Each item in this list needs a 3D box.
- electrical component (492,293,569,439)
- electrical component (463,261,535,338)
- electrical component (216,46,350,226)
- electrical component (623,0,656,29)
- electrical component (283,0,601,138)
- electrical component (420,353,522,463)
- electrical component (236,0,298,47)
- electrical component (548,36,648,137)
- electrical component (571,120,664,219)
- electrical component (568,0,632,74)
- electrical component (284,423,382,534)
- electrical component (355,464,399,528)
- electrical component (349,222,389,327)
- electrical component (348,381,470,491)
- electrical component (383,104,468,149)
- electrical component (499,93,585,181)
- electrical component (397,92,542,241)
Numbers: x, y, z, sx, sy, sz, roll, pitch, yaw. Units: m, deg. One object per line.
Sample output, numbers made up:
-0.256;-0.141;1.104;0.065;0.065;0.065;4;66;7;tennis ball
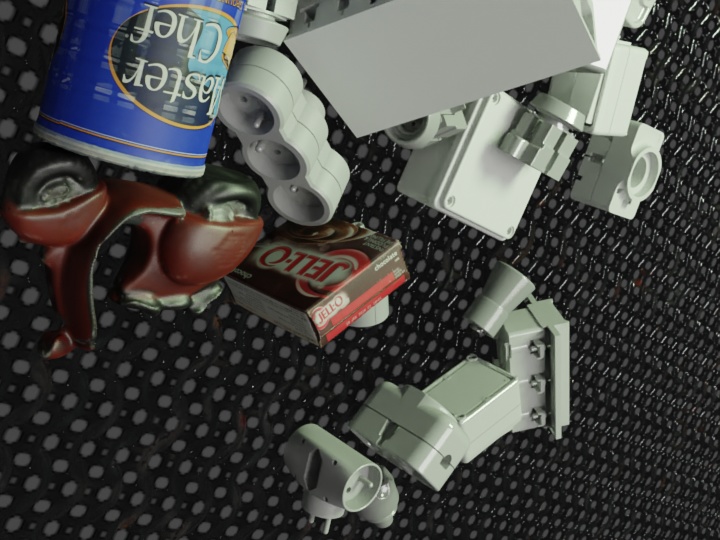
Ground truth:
0.166;0.096;1.048;0.063;0.078;0.121;-11;121;-8;electrical component
0.127;0.030;1.001;0.065;0.044;0.044;-53;136;-4;electrical component
-0.048;-0.103;0.761;0.138;0.052;0.073;61;40;-42;electrical component
0.232;-0.267;0.948;0.054;0.059;0.095;29;88;-47;electrical component
0.057;-0.171;0.740;0.105;0.186;0.060;49;36;-45;electrical component
0.098;0.135;1.006;0.096;0.062;0.061;-32;128;-30;electrical component
-0.068;-0.179;0.710;0.066;0.048;0.055;7;97;-46;electrical component
0.211;-0.173;0.970;0.061;0.062;0.096;-4;112;-43;electrical component
0.255;-0.100;1.052;0.050;0.056;0.089;12;101;-46;electrical component
0.175;-0.219;0.874;0.056;0.108;0.108;17;98;-13;electrical component
-0.027;0.180;0.895;0.043;0.077;0.079;-1;110;-44;electrical component
0.014;0.208;0.973;0.043;0.043;0.062;-40;133;-24;electrical component
0.000;0.000;0.861;0.043;0.043;0.081;-25;124;-35;electrical component
0.045;0.139;0.932;0.059;0.095;0.053;-52;136;-13;electrical component
0.047;-0.118;0.831;0.055;0.066;0.048;-13;84;-59;electrical component
0.150;-0.109;0.870;0.066;0.048;0.055;19;102;-47;electrical component
0.100;-0.093;0.904;0.109;0.056;0.108;21;94;-47;electrical component
